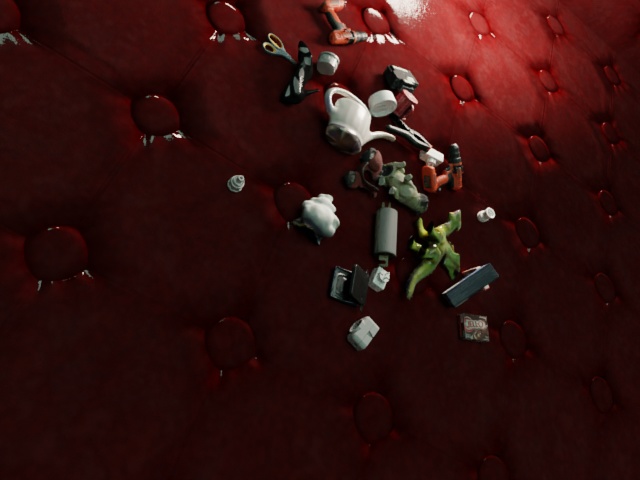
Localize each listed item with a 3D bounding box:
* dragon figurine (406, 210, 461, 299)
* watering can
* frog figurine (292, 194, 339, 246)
[{"bbox_3d":[0.429,0.061,1.850,0.240,0.121,0.417,31,66,-26],"label":"dragon figurine"},{"bbox_3d":[0.139,-0.402,1.867,0.344,0.103,0.229,35,57,-25],"label":"watering can"},{"bbox_3d":[0.005,-0.083,1.643,0.138,0.120,0.162,34,67,8],"label":"frog figurine"}]
